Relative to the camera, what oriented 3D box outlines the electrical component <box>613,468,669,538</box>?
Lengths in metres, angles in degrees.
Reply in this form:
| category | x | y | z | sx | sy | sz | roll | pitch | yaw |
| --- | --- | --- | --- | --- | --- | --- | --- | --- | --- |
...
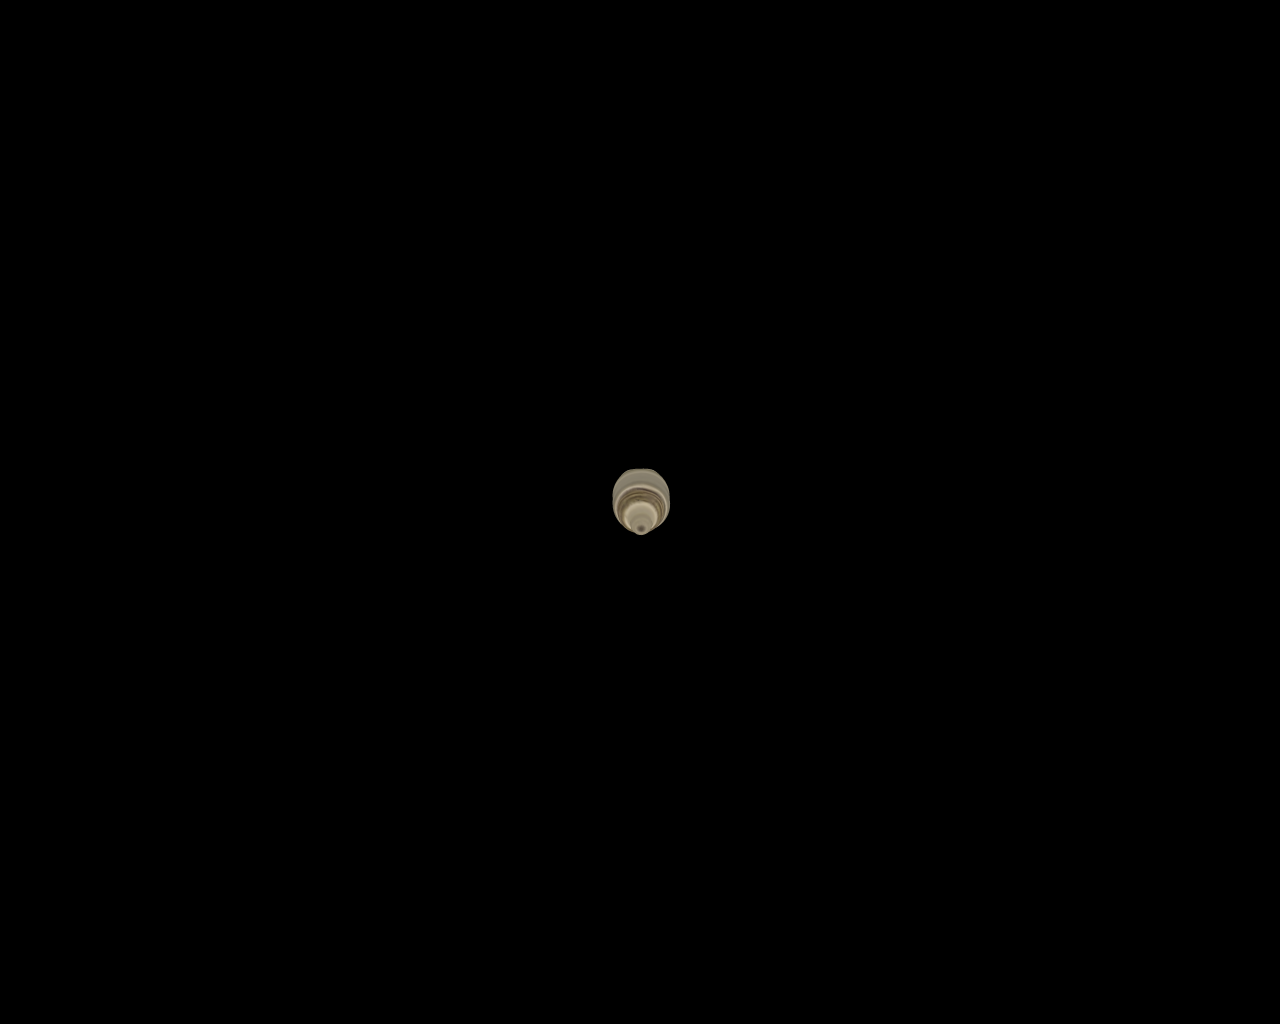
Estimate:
| category | x | y | z | sx | sy | sz | roll | pitch | yaw |
| --- | --- | --- | --- | --- | --- | --- | --- | --- | --- |
| electrical component | 0.001 | -0.003 | 0.650 | 0.035 | 0.035 | 0.061 | 0 | 24 | 0 |
